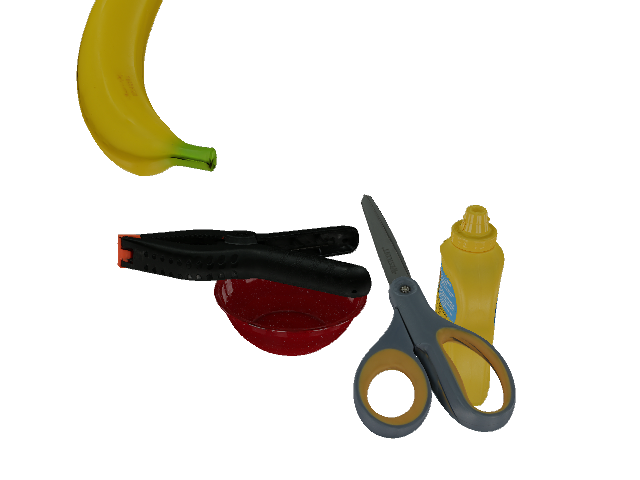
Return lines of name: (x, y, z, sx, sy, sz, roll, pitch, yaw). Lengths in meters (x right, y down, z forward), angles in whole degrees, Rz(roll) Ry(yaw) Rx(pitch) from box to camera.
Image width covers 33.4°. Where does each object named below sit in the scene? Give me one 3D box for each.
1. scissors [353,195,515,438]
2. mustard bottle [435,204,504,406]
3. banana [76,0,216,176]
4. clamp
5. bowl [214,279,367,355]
scissors: (0.037, 0.044, 0.630, 0.096, 0.016, 0.202, -22, 45, -18)
mustard bottle: (0.136, 0.054, 0.995, 0.058, 0.192, 0.096, 0, 31, -2)
banana: (-0.106, -0.102, 0.614, 0.069, 0.198, 0.037, -9, -37, -8)
clamp: (-0.058, 0.014, 0.864, 0.210, 0.036, 0.164, 1, 12, -8)
bowl: (-0.033, 0.075, 1.135, 0.162, 0.055, 0.162, 2, 28, -1)
